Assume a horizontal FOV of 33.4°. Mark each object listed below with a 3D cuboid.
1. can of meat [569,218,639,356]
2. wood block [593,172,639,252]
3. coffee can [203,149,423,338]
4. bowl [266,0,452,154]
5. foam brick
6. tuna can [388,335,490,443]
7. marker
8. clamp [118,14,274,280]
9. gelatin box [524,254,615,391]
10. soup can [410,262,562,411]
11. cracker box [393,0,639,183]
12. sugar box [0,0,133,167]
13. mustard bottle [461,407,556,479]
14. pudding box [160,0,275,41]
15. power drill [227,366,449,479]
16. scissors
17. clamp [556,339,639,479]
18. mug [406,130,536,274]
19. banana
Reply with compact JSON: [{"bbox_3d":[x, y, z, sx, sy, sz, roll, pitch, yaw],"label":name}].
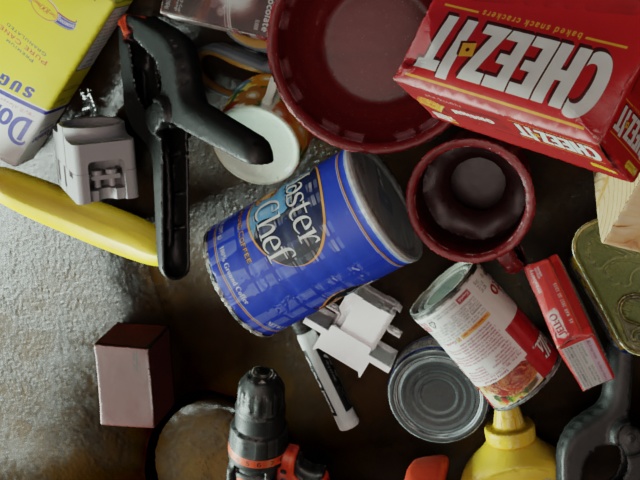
[{"bbox_3d":[0.225,0.034,0.781,0.057,0.084,0.102,-27,79,4],"label":"can of meat"},{"bbox_3d":[0.300,-0.032,0.718,0.206,0.090,0.091,14,133,-4],"label":"wood block"},{"bbox_3d":[-0.005,0.001,0.835,0.140,0.102,0.103,-29,98,20],"label":"coffee can"},{"bbox_3d":[0.043,-0.146,0.795,0.162,0.055,0.162,1,99,6],"label":"bowl"},{"bbox_3d":[-0.162,0.119,0.939,0.053,0.051,0.078,3,107,12],"label":"foam brick"},{"bbox_3d":[0.099,0.123,0.882,0.086,0.033,0.086,4,107,13],"label":"tuna can"},{"bbox_3d":[0.001,0.106,0.910,0.020,0.020,0.121,-21,100,19],"label":"marker"},{"bbox_3d":[-0.105,-0.095,0.812,0.165,0.036,0.210,-39,63,46],"label":"clamp"},{"bbox_3d":[0.186,0.063,0.798,0.030,0.089,0.073,-25,54,13],"label":"gelatin box"},{"bbox_3d":[0.127,0.072,0.821,0.069,0.068,0.102,-40,97,21],"label":"soup can"},{"bbox_3d":[0.166,-0.165,0.681,0.164,0.072,0.213,25,87,40],"label":"cracker box"},{"bbox_3d":[-0.239,-0.155,0.879,0.093,0.048,0.176,38,111,1],"label":"sugar box"},{"bbox_3d":[0.166,0.221,0.881,0.096,0.058,0.191,-8,104,8],"label":"mustard bottle"},{"bbox_3d":[-0.062,-0.214,0.808,0.090,0.039,0.113,15,98,10],"label":"pudding box"},{"bbox_3d":[0.011,0.200,0.905,0.188,0.057,0.184,13,122,13],"label":"power drill"},{"bbox_3d":[-0.004,-0.140,0.839,0.202,0.016,0.096,11,109,11],"label":"scissors"},{"bbox_3d":[0.249,0.152,0.831,0.120,0.039,0.171,27,93,8],"label":"clamp"},{"bbox_3d":[0.123,-0.028,0.804,0.093,0.081,0.117,-31,97,20],"label":"mug"},{"bbox_3d":[-0.196,-0.020,0.899,0.198,0.069,0.037,21,76,10],"label":"banana"}]
